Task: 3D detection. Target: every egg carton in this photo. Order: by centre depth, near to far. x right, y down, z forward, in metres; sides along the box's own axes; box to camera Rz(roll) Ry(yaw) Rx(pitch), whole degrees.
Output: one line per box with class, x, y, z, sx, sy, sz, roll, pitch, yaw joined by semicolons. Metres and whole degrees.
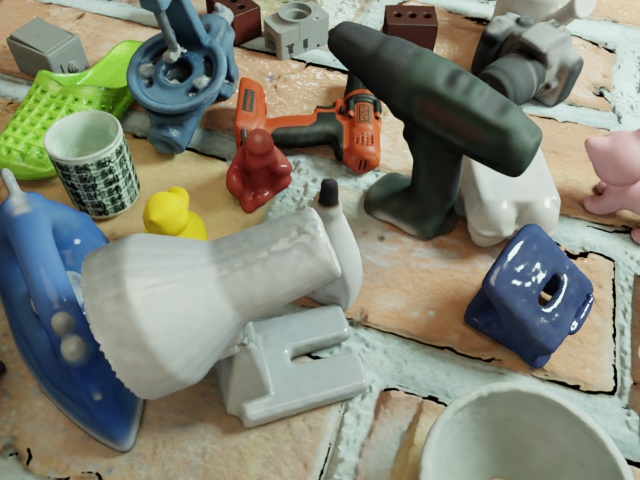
egg carton;0.212;-0.060;0.662;0.107;0.069;0.150;-2;53;-3

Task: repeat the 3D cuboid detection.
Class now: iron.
iron;-0.230;0.056;0.515;0.119;0.141;0.257;-25;58;-19

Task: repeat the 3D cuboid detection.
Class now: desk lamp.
desk lamp;-0.062;0.065;0.469;0.203;0.214;0.117;-14;54;-12

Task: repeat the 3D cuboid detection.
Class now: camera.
camera;0.264;-0.242;0.781;0.137;0.101;0.143;-34;61;-24

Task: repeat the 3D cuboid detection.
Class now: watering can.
watering can;0.317;-0.365;0.817;0.172;0.194;0.101;35;60;23

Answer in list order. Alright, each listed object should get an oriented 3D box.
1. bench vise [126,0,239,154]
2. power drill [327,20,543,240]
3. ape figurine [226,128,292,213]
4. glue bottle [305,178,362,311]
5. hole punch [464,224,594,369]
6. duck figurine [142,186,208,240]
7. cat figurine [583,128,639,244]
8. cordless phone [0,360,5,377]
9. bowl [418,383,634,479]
bench vise;-0.171;-0.243;0.693;0.121;0.220;0.207;0;53;-1
power drill;0.103;-0.103;0.604;0.229;0.208;0.076;26;57;17
ape figurine;-0.071;-0.088;0.660;0.078;0.092;0.076;-1;53;-2
glue bottle;0.005;0.002;0.543;0.078;0.173;0.037;21;55;14
hole punch;0.213;0.053;0.564;0.101;0.091;0.109;33;59;21
duck figurine;-0.162;-0.009;0.601;0.077;0.086;0.104;12;54;8
cat figurine;0.357;-0.073;0.646;0.127;0.118;0.067;37;60;23
cordless phone;-0.362;0.076;0.468;0.147;0.185;0.094;22;56;15
bowl;0.156;0.206;0.456;0.167;0.075;0.167;1;53;-1
